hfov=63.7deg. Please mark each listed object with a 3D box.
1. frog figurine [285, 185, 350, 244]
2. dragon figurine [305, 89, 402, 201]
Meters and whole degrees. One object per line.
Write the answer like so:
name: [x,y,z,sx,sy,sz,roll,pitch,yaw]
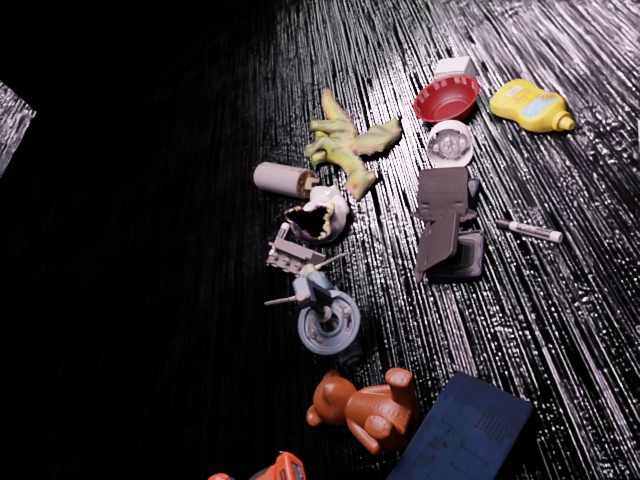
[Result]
frog figurine: [0.004,-0.061,1.208,0.136,0.122,0.161,-31,6,21]
dragon figurine: [0.091,-0.273,1.339,0.243,0.119,0.420,1,55,13]
